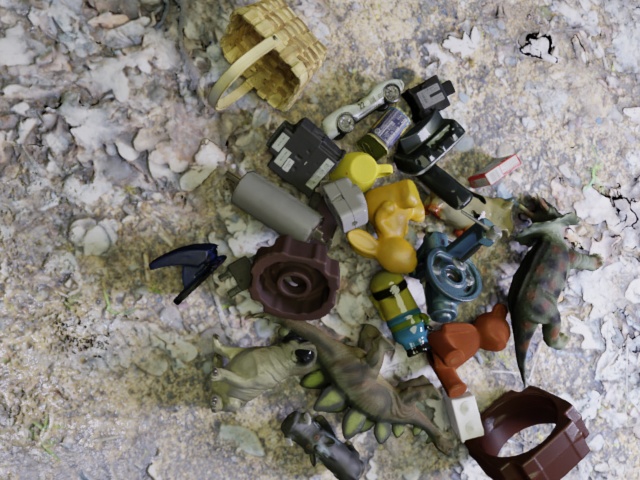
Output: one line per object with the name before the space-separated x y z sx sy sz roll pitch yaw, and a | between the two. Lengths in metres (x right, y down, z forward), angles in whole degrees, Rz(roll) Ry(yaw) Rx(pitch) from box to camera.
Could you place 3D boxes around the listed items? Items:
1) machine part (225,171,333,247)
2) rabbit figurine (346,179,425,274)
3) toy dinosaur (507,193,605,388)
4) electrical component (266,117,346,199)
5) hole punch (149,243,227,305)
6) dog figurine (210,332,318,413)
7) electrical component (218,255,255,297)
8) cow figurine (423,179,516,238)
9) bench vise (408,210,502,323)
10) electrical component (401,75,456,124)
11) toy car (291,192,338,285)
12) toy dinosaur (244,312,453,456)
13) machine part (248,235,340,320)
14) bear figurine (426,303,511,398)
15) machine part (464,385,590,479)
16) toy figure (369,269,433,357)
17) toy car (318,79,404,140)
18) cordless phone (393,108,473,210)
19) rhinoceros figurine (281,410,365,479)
machine part | -0.080 -0.057 1.017 0.243 0.079 0.079 32 82 6
rabbit figurine | 0.133 -0.015 1.049 0.162 0.121 0.173 -11 74 4
toy dinosaur | 0.451 0.092 1.108 0.192 0.131 0.404 27 78 -23
electrical component | -0.035 -0.166 1.036 0.134 0.058 0.115 40 113 -10
hole punch | -0.238 0.043 0.979 0.116 0.142 0.092 -40 93 1
dog figurine | -0.105 0.253 0.994 0.191 0.172 0.121 2 48 -9
electrical component | -0.148 0.067 1.049 0.094 0.021 0.063 -32 96 -12
cow figurine | 0.321 -0.065 1.127 0.195 0.085 0.127 31 86 -8
bench vise | 0.258 0.030 1.021 0.129 0.240 0.224 25 48 -9
electrical component | 0.239 -0.302 1.131 0.119 0.048 0.074 -25 95 -10
toy car | -0.002 -0.003 1.067 0.089 0.053 0.202 20 83 9
toy dinosaur | 0.068 0.265 1.051 0.471 0.105 0.198 43 85 3
machine part | -0.046 0.074 0.998 0.179 0.056 0.179 4 128 5
bear figurine | 0.320 0.218 1.098 0.196 0.132 0.120 -13 117 -9
machine part | 0.409 0.396 1.070 0.201 0.201 0.087 -35 98 -11
toy figure | 0.163 0.140 1.065 0.082 0.089 0.180 -18 72 -15
toy car | 0.083 -0.263 1.081 0.202 0.073 0.056 -35 96 -11
cordless phone | 0.254 -0.158 1.077 0.146 0.088 0.184 -41 72 -10
rhinoceros figurine | 0.002 0.394 1.025 0.073 0.112 0.190 -45 105 0
